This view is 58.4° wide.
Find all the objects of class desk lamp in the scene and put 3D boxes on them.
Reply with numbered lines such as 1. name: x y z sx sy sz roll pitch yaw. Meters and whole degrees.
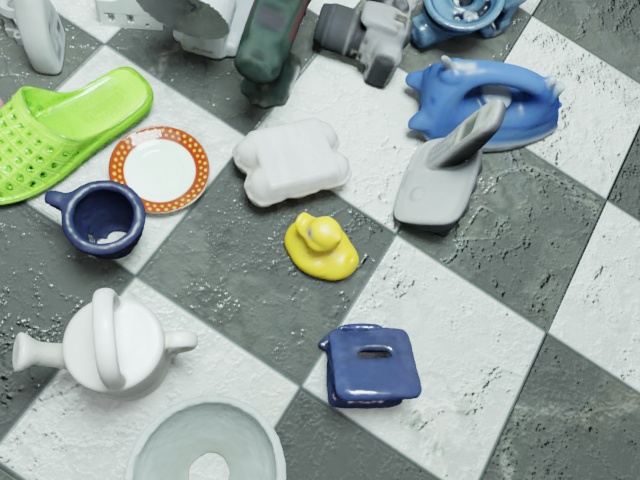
1. desk lamp: -0.155 -0.339 0.762 0.118 0.213 0.203 16 68 -5

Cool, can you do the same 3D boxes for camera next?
1. camera: 0.067 -0.326 0.860 0.137 0.100 0.143 16 68 -5

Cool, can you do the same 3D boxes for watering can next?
1. watering can: -0.220 0.113 0.596 0.173 0.194 0.101 -26 77 -18

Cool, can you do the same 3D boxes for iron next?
1. iron: 0.261 -0.210 0.834 0.258 0.141 0.118 3 70 -10

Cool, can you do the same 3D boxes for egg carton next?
1. egg carton: -0.038 -0.105 0.777 0.150 0.069 0.107 -17 74 -16

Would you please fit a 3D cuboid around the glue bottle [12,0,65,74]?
1. glue bottle: -0.363 -0.291 0.726 0.037 0.173 0.078 2 70 -10

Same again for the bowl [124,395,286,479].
1. bowl: -0.123 0.258 0.626 0.167 0.074 0.167 4 70 -10

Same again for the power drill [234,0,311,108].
1. power drill: -0.055 -0.285 0.764 0.075 0.208 0.230 18 68 -4

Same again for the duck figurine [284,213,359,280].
1. duck figurine: 0.007 0.003 0.738 0.104 0.086 0.077 34 68 3

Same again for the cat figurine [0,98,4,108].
1. cat figurine: -0.471 -0.189 0.698 0.128 0.117 0.067 -24 76 -18

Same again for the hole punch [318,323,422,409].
1. hole punch: 0.059 0.150 0.692 0.109 0.091 0.101 1 70 -10

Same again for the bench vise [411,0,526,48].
1. bench vise: 0.246 -0.395 0.856 0.208 0.219 0.121 -39 81 -21

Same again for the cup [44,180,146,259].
1. cup: -0.265 -0.018 0.688 0.118 0.095 0.092 20 68 -3

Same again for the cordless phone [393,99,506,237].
1. cordless phone: 0.174 -0.094 0.752 0.094 0.185 0.148 21 68 -2
